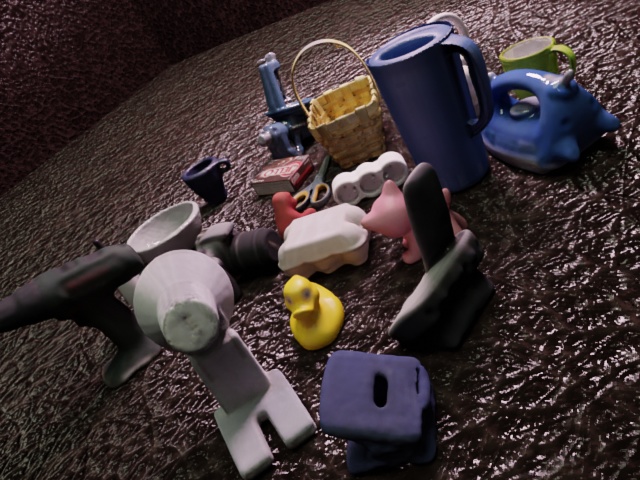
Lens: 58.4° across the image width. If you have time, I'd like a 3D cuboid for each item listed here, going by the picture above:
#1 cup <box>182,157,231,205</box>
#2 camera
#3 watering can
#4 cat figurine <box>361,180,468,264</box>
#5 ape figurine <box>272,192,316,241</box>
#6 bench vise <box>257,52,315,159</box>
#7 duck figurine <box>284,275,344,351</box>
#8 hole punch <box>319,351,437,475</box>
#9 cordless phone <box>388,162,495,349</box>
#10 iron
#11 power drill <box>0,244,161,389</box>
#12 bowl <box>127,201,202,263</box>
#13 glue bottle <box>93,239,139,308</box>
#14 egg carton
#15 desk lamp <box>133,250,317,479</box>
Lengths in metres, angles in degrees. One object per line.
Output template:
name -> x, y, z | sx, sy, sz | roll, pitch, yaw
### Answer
cup -> -0.240, -0.133, 1.300 | 0.117, 0.095, 0.091 | -20, 30, 16
camera -> -0.141, 0.026, 0.953 | 0.136, 0.101, 0.143 | -13, 33, 27
watering can -> 0.243, -0.329, 1.078 | 0.101, 0.194, 0.172 | -38, 30, -15
cat figurine -> 0.127, -0.032, 0.789 | 0.127, 0.118, 0.067 | -17, 31, 21
ape figurine -> -0.050, -0.044, 0.993 | 0.076, 0.092, 0.077 | -44, 32, -25
bench vise -> -0.083, -0.303, 1.300 | 0.121, 0.220, 0.207 | -17, 31, 22
duck figurine -> -0.017, 0.084, 0.765 | 0.077, 0.086, 0.104 | -22, 30, 13
hole punch -> 0.059, 0.161, 0.569 | 0.101, 0.091, 0.108 | -18, 31, 19
cordless phone -> 0.114, 0.019, 0.648 | 0.093, 0.185, 0.148 | 1, 41, 43
iron -> 0.308, -0.200, 0.869 | 0.119, 0.142, 0.257 | -36, 29, -11
power drill -> -0.349, 0.122, 0.873 | 0.230, 0.209, 0.075 | -41, 31, -20
bowl -> -0.304, -0.002, 1.171 | 0.167, 0.075, 0.167 | -22, 30, 13
glue bottle -> -0.336, 0.065, 0.990 | 0.037, 0.173, 0.078 | -34, 29, -8
egg carton -> 0.008, 0.003, 0.889 | 0.150, 0.069, 0.107 | -18, 31, 20
desk lamp -> -0.119, 0.124, 0.659 | 0.118, 0.214, 0.202 | -35, 29, -11
